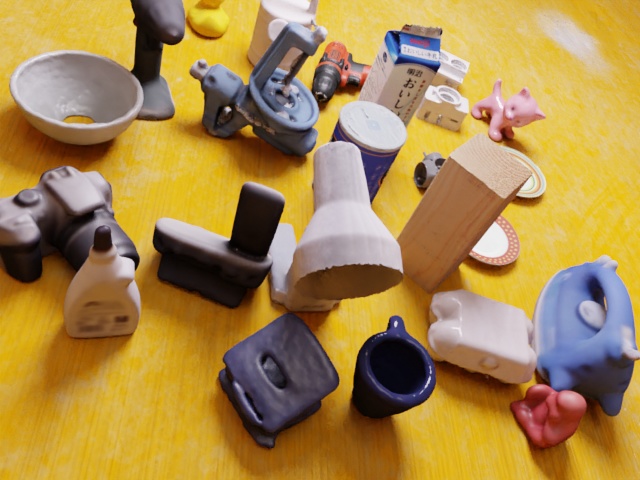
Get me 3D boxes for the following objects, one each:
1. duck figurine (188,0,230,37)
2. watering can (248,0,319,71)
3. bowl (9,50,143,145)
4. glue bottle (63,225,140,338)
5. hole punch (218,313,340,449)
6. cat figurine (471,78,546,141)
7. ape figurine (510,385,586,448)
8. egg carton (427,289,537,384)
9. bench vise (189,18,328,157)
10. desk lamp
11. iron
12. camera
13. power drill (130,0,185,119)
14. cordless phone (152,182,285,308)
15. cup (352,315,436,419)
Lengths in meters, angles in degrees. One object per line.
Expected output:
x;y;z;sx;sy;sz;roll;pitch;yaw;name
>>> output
-0.201;-0.435;1.056;0.078;0.086;0.104;6;50;-18;duck figurine
-0.057;-0.390;1.002;0.101;0.194;0.172;1;52;-21;watering can
-0.335;-0.186;0.799;0.168;0.074;0.167;12;49;-13;bowl
-0.221;0.043;0.586;0.078;0.173;0.037;0;52;-22;glue bottle
-0.046;0.151;0.623;0.101;0.091;0.108;-21;62;-34;hole punch
0.373;-0.260;1.121;0.067;0.117;0.127;-13;58;-30;cat figurine
0.290;0.213;0.707;0.076;0.092;0.078;26;47;1;ape figurine
0.214;0.130;0.761;0.150;0.069;0.107;18;47;-7;egg carton
-0.083;-0.228;0.838;0.208;0.219;0.121;5;50;-18;bench vise
0.006;0.002;0.685;0.118;0.213;0.203;3;51;-20;desk lamp
0.383;0.103;0.804;0.118;0.141;0.258;21;47;-4;iron
-0.282;-0.007;0.652;0.136;0.100;0.143;45;50;17;camera
-0.241;-0.284;0.828;0.076;0.208;0.229;-6;54;-26;power drill
-0.116;-0.017;0.671;0.147;0.185;0.094;18;47;-7;cordless phone
0.074;0.155;0.666;0.092;0.095;0.117;15;48;-10;cup
